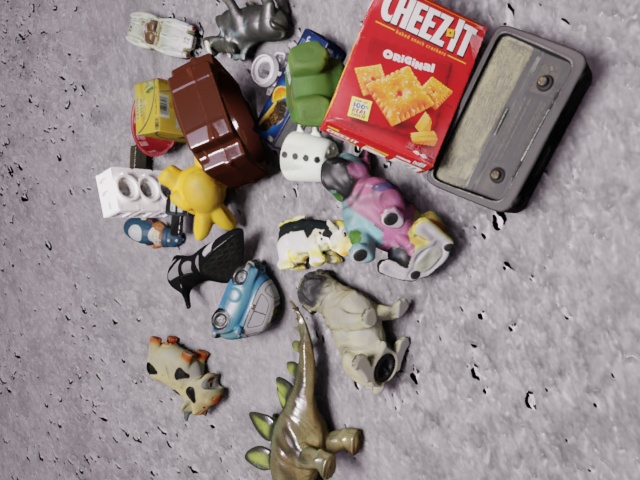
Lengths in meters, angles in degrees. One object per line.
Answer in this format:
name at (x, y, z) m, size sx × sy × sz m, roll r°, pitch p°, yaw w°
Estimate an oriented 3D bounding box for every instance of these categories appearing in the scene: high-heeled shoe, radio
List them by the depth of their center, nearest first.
radio at (0.257, -0.155, 0.732) m, size 0.131 × 0.073 × 0.229 m, roll 32°, pitch 110°, yaw 29°
high-heeled shoe at (-0.226, 0.027, 1.063) m, size 0.248 × 0.086 × 0.145 m, roll -47°, pitch 43°, yaw 26°

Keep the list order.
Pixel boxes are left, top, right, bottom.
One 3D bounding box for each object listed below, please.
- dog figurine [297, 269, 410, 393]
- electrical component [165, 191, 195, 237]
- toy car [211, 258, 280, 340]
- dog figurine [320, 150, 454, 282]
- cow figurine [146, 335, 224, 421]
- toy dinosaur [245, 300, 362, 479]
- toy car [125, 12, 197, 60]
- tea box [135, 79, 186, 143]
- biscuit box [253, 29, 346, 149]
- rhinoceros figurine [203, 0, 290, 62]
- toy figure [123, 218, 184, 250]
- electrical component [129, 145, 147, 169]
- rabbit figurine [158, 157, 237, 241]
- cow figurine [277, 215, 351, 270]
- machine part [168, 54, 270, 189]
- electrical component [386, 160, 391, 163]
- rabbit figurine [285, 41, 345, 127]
dog figurine at (0.039, 0.146, 0.890) m, size 0.191 × 0.121 × 0.172 m, roll 14°, pitch 96°, yaw 47°
electrical component at (-0.280, -0.067, 1.114) m, size 0.075 × 0.047 × 0.119 m, roll 3°, pitch 93°, yaw 34°
toy car at (-0.127, 0.120, 0.995) m, size 0.103 × 0.109 × 0.161 m, roll 26°, pitch 95°, yaw 8°
dog figurine at (0.093, -0.053, 0.838) m, size 0.108 × 0.191 × 0.219 m, roll -54°, pitch 30°, yaw 26°
cow figurine at (-0.279, 0.284, 1.106) m, size 0.195 × 0.085 × 0.127 m, roll 18°, pitch 96°, yaw 30°
toy dinosaur at (-0.036, 0.349, 0.935) m, size 0.199 × 0.105 × 0.471 m, roll 12°, pitch 94°, yaw 37°
toy car at (-0.335, -0.432, 1.133) m, size 0.202 × 0.056 × 0.073 m, roll 25°, pitch 105°, yaw 31°
tea box at (-0.263, -0.239, 1.023) m, size 0.068 × 0.169 × 0.098 m, roll 0°, pitch 91°, yaw 33°
biscuit box at (-0.038, -0.258, 0.936) m, size 0.063 × 0.059 × 0.202 m, roll 43°, pitch 114°, yaw 25°
rhinoceros figurine at (-0.137, -0.390, 0.997) m, size 0.191 × 0.073 × 0.112 m, roll -2°, pitch 101°, yaw 32°
toy figure at (-0.362, -0.013, 1.169) m, size 0.155 × 0.058 × 0.064 m, roll 14°, pitch 137°, yaw 31°
electrical component at (-0.394, -0.178, 1.192) m, size 0.078 × 0.045 × 0.102 m, roll 3°, pitch 91°, yaw 62°
rabbit figurine at (-0.224, -0.082, 0.996) m, size 0.173 × 0.122 × 0.162 m, roll -170°, pitch 63°, yaw -73°
cow figurine at (0.000, -0.003, 0.919) m, size 0.167 × 0.068 × 0.098 m, roll -13°, pitch 78°, yaw 33°
machine part at (-0.173, -0.200, 0.938) m, size 0.087 × 0.201 × 0.201 m, roll -21°, pitch 79°, yaw 8°
electrical component at (0.118, -0.175, 0.857) m, size 0.063 × 0.021 × 0.094 m, roll -18°, pitch 82°, yaw 34°
rabbit figurine at (0.036, -0.226, 0.843) m, size 0.170 × 0.159 × 0.121 m, roll -8°, pitch 85°, yaw -8°
